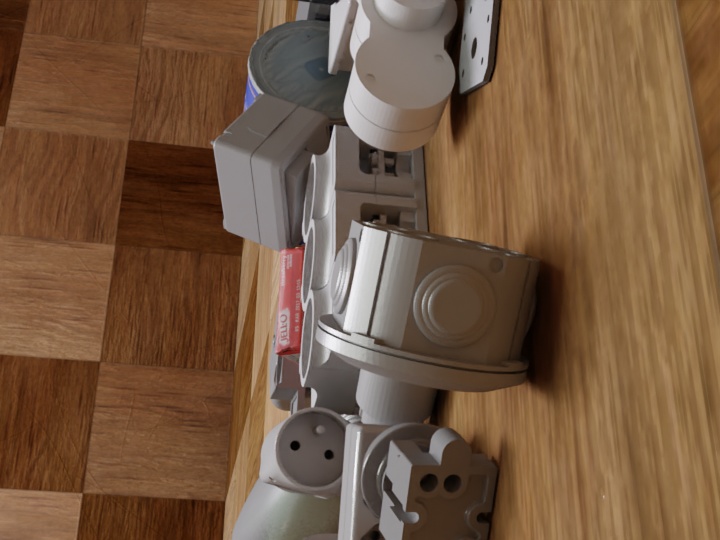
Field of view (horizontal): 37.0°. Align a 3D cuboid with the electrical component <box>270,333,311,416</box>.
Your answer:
[{"bbox_3d":[-0.031,0.070,0.785,0.042,0.064,0.081,118,156,-70],"label":"electrical component"}]

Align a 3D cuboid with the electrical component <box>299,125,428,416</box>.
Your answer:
[{"bbox_3d":[0.000,0.000,0.632,0.089,0.062,0.150,107,165,-53],"label":"electrical component"}]

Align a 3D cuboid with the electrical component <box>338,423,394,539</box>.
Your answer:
[{"bbox_3d":[0.013,0.117,0.524,0.076,0.047,0.083,153,122,-80],"label":"electrical component"}]

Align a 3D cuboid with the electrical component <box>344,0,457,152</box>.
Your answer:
[{"bbox_3d":[0.025,-0.138,0.565,0.073,0.052,0.138,109,167,-59],"label":"electrical component"}]

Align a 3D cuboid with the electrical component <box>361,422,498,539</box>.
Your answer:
[{"bbox_3d":[0.028,0.093,0.455,0.055,0.048,0.066,-142,57,-71],"label":"electrical component"}]

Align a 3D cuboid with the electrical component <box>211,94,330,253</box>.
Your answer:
[{"bbox_3d":[-0.053,-0.058,0.721,0.061,0.061,0.096,-52,-26,-36],"label":"electrical component"}]

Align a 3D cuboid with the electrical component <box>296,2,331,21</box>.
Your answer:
[{"bbox_3d":[-0.020,-0.180,0.861,0.150,0.062,0.089,106,166,-51],"label":"electrical component"}]

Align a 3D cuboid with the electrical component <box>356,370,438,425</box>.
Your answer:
[{"bbox_3d":[0.018,0.067,0.548,0.040,0.040,0.078,-100,18,-60],"label":"electrical component"}]

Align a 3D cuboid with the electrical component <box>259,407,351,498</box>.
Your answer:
[{"bbox_3d":[-0.013,0.106,0.596,0.077,0.079,0.043,130,155,-74],"label":"electrical component"}]

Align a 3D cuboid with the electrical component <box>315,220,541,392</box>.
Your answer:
[{"bbox_3d":[0.027,0.013,0.402,0.080,0.080,0.051,-139,60,-79],"label":"electrical component"}]

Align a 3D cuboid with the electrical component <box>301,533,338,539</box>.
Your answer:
[{"bbox_3d":[-0.004,0.170,0.588,0.138,0.052,0.073,-144,60,-79],"label":"electrical component"}]

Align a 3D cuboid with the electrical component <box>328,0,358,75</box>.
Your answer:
[{"bbox_3d":[0.011,-0.186,0.714,0.099,0.048,0.099,116,157,-66],"label":"electrical component"}]

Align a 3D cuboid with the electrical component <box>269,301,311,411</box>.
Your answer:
[{"bbox_3d":[-0.046,0.071,0.907,0.059,0.054,0.095,-99,16,-57],"label":"electrical component"}]

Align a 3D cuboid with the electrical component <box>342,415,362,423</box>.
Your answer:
[{"bbox_3d":[0.001,0.088,0.666,0.035,0.035,0.061,108,162,-55],"label":"electrical component"}]
